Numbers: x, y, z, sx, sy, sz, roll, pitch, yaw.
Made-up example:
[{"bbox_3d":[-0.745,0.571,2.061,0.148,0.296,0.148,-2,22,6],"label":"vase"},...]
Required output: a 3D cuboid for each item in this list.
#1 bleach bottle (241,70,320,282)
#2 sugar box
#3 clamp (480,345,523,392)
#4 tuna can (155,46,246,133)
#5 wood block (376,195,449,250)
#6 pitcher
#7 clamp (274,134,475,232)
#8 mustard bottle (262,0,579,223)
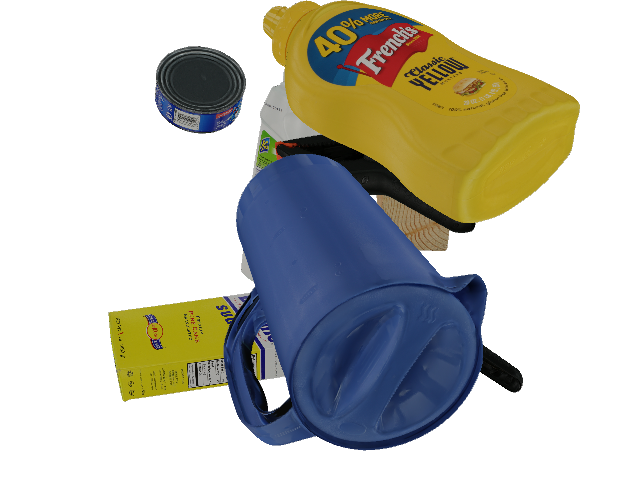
[{"bbox_3d":[-0.033,-0.070,1.201,0.067,0.251,0.103,-9,23,-40],"label":"bleach bottle"},{"bbox_3d":[-0.108,0.097,1.015,0.176,0.048,0.093,-10,35,-11],"label":"sugar box"},{"bbox_3d":[0.132,0.102,1.093,0.120,0.171,0.039,1,-44,-14],"label":"clamp"},{"bbox_3d":[-0.116,-0.145,1.029,0.086,0.086,0.034,0,-35,-13],"label":"tuna can"},{"bbox_3d":[0.125,-0.073,1.473,0.091,0.090,0.206,1,28,0],"label":"wood block"},{"bbox_3d":[0.004,0.037,0.787,0.149,0.145,0.243,2,27,-19],"label":"pitcher"},{"bbox_3d":[0.063,-0.070,0.946,0.210,0.036,0.164,11,35,25],"label":"clamp"},{"bbox_3d":[0.038,-0.084,0.583,0.096,0.058,0.192,-33,51,-30],"label":"mustard bottle"}]
